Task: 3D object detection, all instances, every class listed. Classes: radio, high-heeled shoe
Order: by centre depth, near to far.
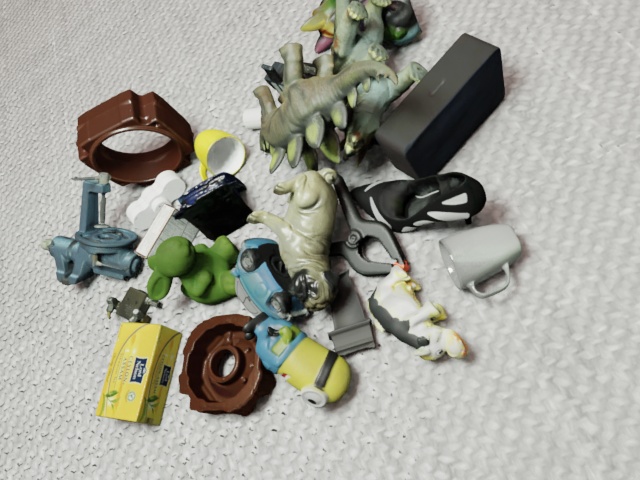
[{"bbox_3d":[0.140,-0.074,0.853,0.249,0.145,0.086,12,72,27],"label":"high-heeled shoe"},{"bbox_3d":[0.206,-0.211,0.894,0.229,0.131,0.073,-47,56,-1],"label":"radio"}]

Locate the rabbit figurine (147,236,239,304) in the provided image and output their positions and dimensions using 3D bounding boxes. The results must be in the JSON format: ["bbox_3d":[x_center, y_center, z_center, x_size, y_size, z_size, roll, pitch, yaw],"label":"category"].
[{"bbox_3d":[-0.237,0.041,0.958,0.159,0.170,0.121,-17,60,16],"label":"rabbit figurine"}]

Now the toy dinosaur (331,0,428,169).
[{"bbox_3d":[0.072,-0.312,0.974,0.192,0.131,0.405,-50,43,48],"label":"toy dinosaur"}]

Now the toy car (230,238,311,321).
[{"bbox_3d":[-0.090,0.080,0.923,0.103,0.109,0.162,-43,69,31],"label":"toy car"}]

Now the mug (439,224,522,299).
[{"bbox_3d":[0.246,0.027,0.796,0.107,0.080,0.110,-24,54,3],"label":"mug"}]

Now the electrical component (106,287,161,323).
[{"bbox_3d":[-0.370,0.132,1.052,0.102,0.045,0.078,24,80,31],"label":"electrical component"}]

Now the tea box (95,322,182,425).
[{"bbox_3d":[-0.324,0.239,0.967,0.098,0.068,0.169,-3,65,24],"label":"tea box"}]

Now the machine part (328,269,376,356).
[{"bbox_3d":[0.043,0.117,0.873,0.084,0.039,0.139,-22,61,21],"label":"machine part"}]

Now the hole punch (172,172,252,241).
[{"bbox_3d":[-0.202,-0.078,1.037,0.142,0.115,0.092,-26,51,11],"label":"hole punch"}]

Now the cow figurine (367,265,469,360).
[{"bbox_3d":[0.140,0.127,0.804,0.098,0.068,0.167,-43,53,8],"label":"cow figurine"}]

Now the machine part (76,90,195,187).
[{"bbox_3d":[-0.382,-0.203,1.121,0.201,0.201,0.087,-22,62,13],"label":"machine part"}]

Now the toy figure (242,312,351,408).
[{"bbox_3d":[-0.034,0.179,0.828,0.180,0.082,0.089,41,93,14],"label":"toy figure"}]

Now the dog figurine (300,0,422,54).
[{"bbox_3d":[0.075,-0.437,1.082,0.219,0.108,0.191,-24,62,18],"label":"dog figurine"}]

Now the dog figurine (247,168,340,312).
[{"bbox_3d":[-0.001,-0.001,0.865,0.172,0.121,0.191,-47,66,24],"label":"dog figurine"}]

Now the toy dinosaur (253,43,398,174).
[{"bbox_3d":[-0.016,-0.215,0.892,0.471,0.105,0.198,155,110,-63],"label":"toy dinosaur"}]

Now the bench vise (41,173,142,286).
[{"bbox_3d":[-0.467,-0.023,1.100,0.224,0.129,0.240,15,107,22],"label":"bench vise"}]

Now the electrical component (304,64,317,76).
[{"bbox_3d":[-0.031,-0.355,1.114,0.094,0.063,0.021,24,116,32],"label":"electrical component"}]

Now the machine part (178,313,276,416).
[{"bbox_3d":[-0.156,0.211,0.910,0.179,0.056,0.179,-11,62,21],"label":"machine part"}]

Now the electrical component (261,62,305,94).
[{"bbox_3d":[-0.073,-0.327,1.086,0.075,0.119,0.048,25,80,34],"label":"electrical component"}]
